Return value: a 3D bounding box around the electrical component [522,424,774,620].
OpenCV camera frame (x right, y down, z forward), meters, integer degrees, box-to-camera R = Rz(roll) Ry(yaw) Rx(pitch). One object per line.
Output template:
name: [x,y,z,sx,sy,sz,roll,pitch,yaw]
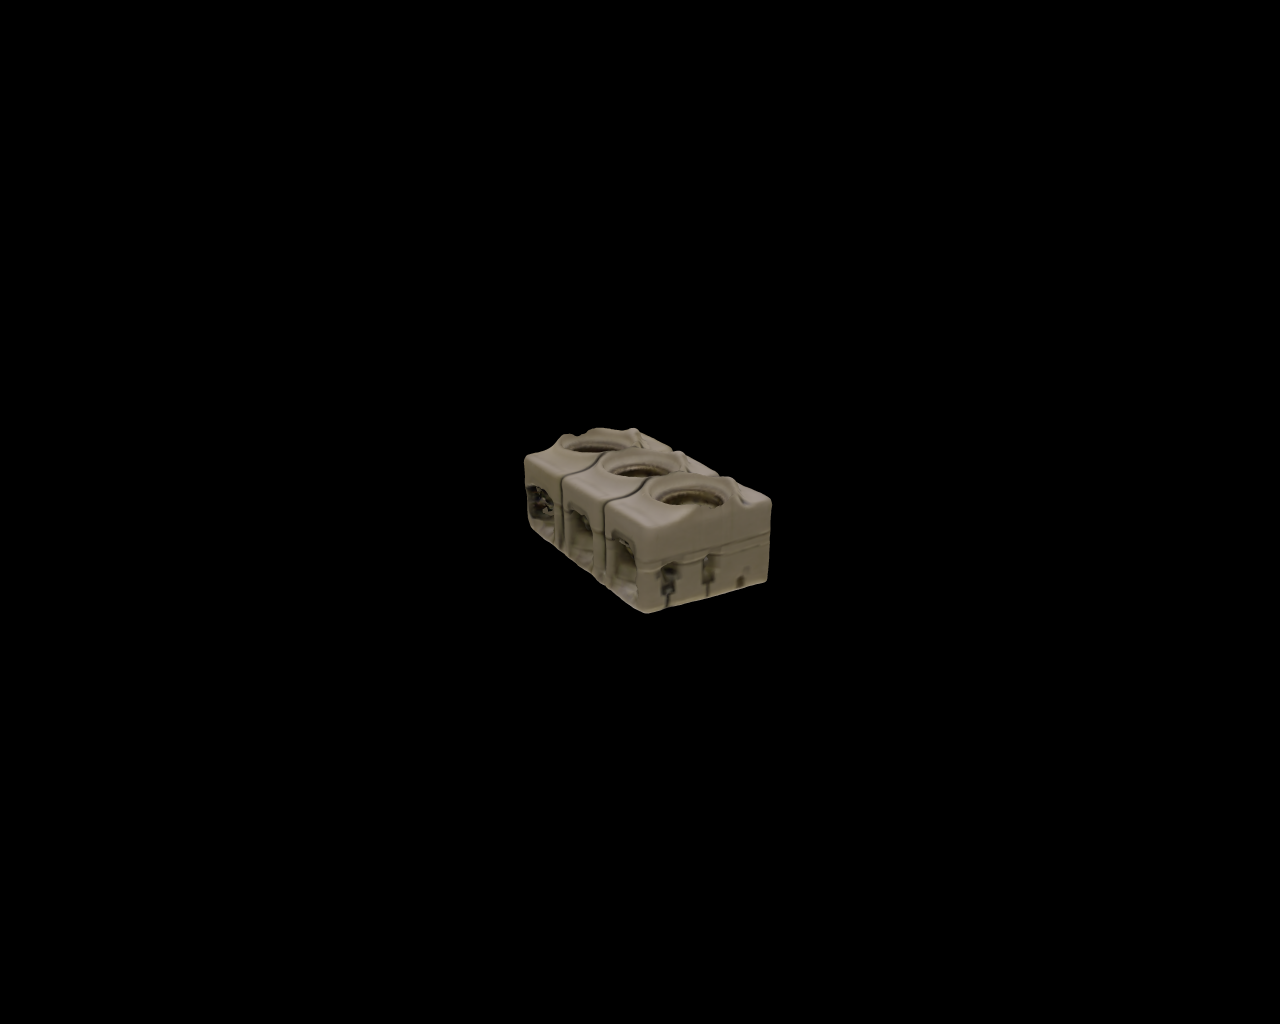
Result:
electrical component: [0.001,-0.003,0.650,0.090,0.061,0.150,-13,26,-29]
